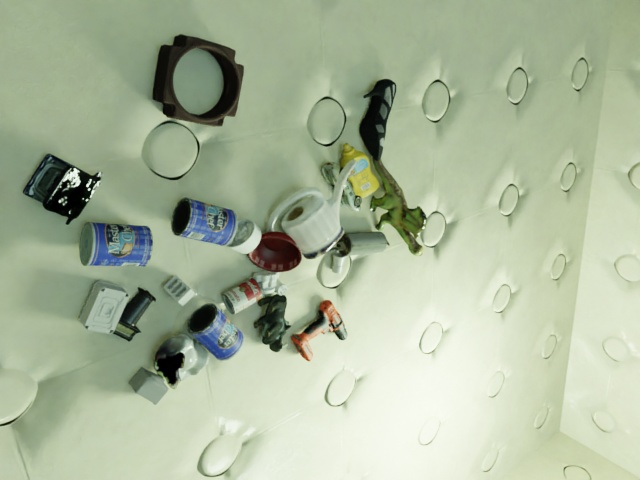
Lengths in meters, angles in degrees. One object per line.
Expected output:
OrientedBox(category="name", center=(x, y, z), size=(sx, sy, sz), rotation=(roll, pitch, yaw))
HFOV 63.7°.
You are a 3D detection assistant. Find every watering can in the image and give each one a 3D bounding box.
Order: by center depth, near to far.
OrientedBox(category="watering can", center=(0.005, -0.079, 1.574), size=(0.348, 0.106, 0.220), rotation=(-35, 125, -2))

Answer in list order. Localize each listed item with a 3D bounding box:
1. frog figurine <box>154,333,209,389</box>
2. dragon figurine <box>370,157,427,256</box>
OrientedBox(category="frog figurine", center=(-0.381, 0.324, 1.440), size=(0.161, 0.122, 0.136), rotation=(-29, 120, -71))
OrientedBox(category="dragon figurine", center=(0.277, -0.113, 1.719), size=(0.123, 0.245, 0.402), rotation=(-31, 124, -21))
